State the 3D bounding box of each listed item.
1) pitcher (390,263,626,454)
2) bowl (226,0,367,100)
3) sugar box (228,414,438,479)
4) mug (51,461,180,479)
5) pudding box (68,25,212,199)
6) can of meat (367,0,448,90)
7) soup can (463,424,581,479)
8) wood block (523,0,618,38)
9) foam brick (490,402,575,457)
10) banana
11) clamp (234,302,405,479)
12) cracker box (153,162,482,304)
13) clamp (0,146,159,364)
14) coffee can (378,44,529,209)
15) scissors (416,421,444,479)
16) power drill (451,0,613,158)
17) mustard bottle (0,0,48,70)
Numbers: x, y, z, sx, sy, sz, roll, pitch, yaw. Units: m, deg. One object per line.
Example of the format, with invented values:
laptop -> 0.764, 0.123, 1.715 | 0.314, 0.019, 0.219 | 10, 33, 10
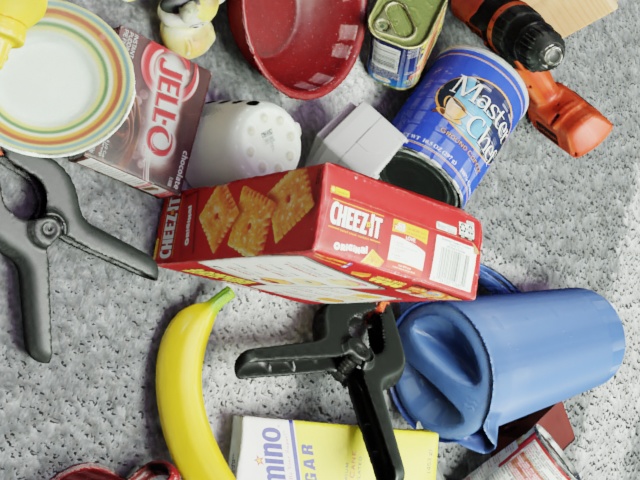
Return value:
pitcher -> 0.187, 0.102, 1.054 | 0.242, 0.145, 0.149 | -6, 107, -42
bowl -> -0.029, -0.202, 0.916 | 0.161, 0.055, 0.162 | -11, 105, -49
sugar box -> 0.010, 0.202, 0.912 | 0.176, 0.048, 0.093 | 7, 81, -17
mug -> -0.151, 0.212, 0.801 | 0.117, 0.082, 0.093 | -42, 113, -31
pudding box -> -0.142, -0.100, 0.845 | 0.089, 0.039, 0.113 | 23, 74, -36
can of meat -> 0.082, -0.201, 0.990 | 0.057, 0.084, 0.102 | 23, 70, 7
soup can -> 0.192, 0.237, 1.039 | 0.102, 0.068, 0.068 | -40, 119, 10
wood block -> 0.207, -0.308, 1.079 | 0.206, 0.091, 0.090 | 44, 36, -29
foam brick -> 0.218, 0.205, 1.113 | 0.078, 0.053, 0.051 | -35, 110, -35
banana -> -0.096, 0.135, 0.850 | 0.037, 0.070, 0.198 | 39, 42, -67
clamp -> 0.017, 0.102, 0.917 | 0.164, 0.036, 0.209 | 36, 32, -9
cracker box -> -0.006, 0.001, 0.839 | 0.163, 0.214, 0.072 | 17, 76, -37
clamp -> -0.196, -0.007, 0.799 | 0.120, 0.039, 0.171 | -32, 107, -36
coffee can -> 0.121, -0.101, 1.013 | 0.102, 0.103, 0.140 | 49, 61, -26
scissors -> 0.111, 0.272, 0.972 | 0.096, 0.016, 0.201 | -43, 109, -29
power drill -> 0.219, -0.168, 1.060 | 0.057, 0.184, 0.187 | -39, 125, 6
mustard bottle -> -0.216, -0.213, 0.754 | 0.058, 0.096, 0.191 | 16, 79, -38
